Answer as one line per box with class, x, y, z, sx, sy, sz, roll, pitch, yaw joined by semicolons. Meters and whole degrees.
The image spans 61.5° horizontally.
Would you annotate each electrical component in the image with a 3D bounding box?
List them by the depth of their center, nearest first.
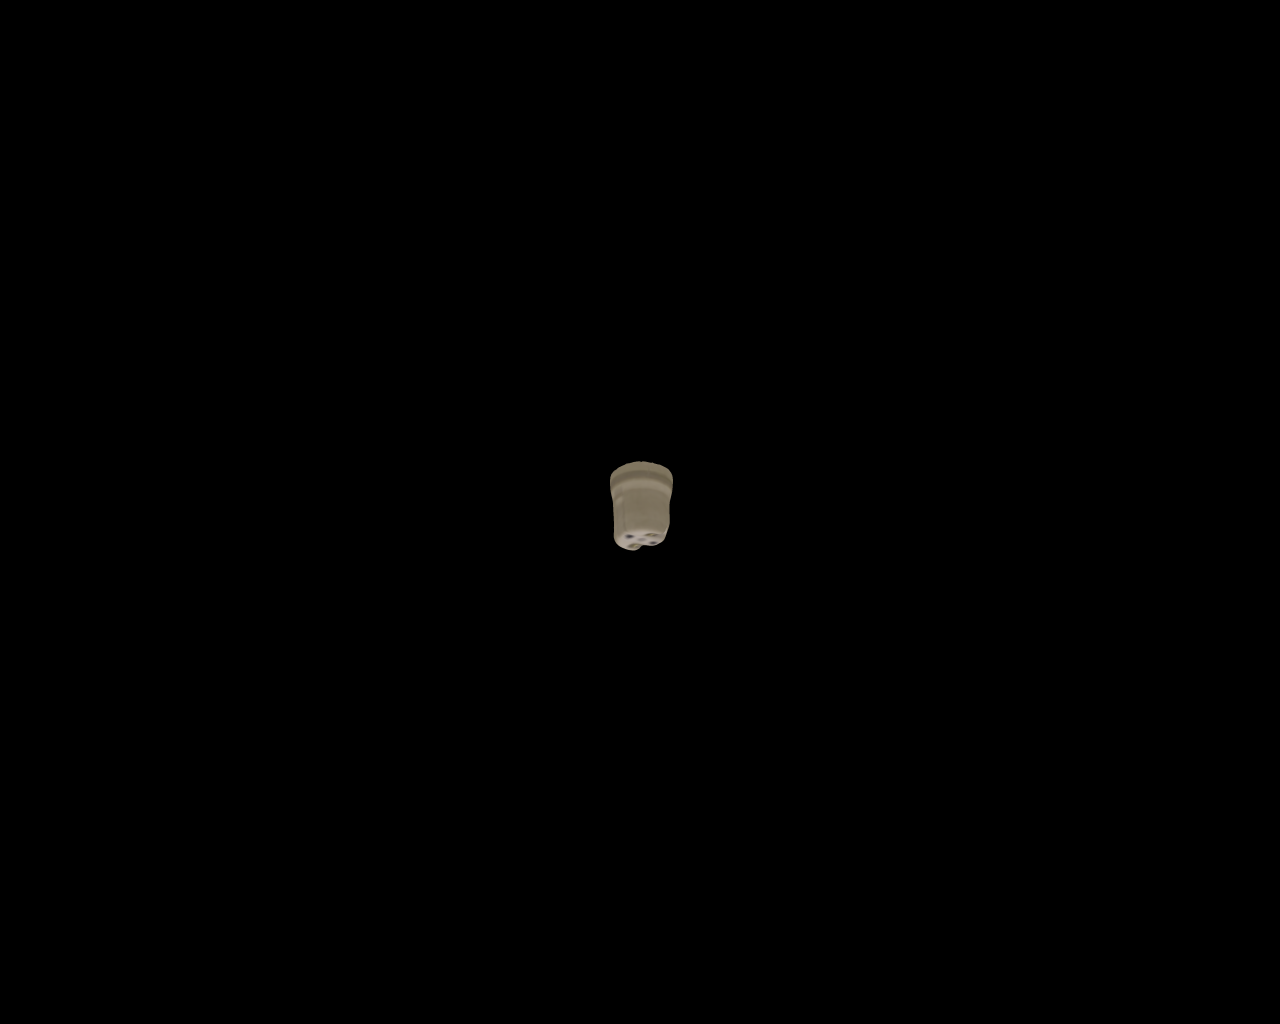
electrical component;0.001;-0.003;0.650;0.040;0.046;0.040;0;-29;0
